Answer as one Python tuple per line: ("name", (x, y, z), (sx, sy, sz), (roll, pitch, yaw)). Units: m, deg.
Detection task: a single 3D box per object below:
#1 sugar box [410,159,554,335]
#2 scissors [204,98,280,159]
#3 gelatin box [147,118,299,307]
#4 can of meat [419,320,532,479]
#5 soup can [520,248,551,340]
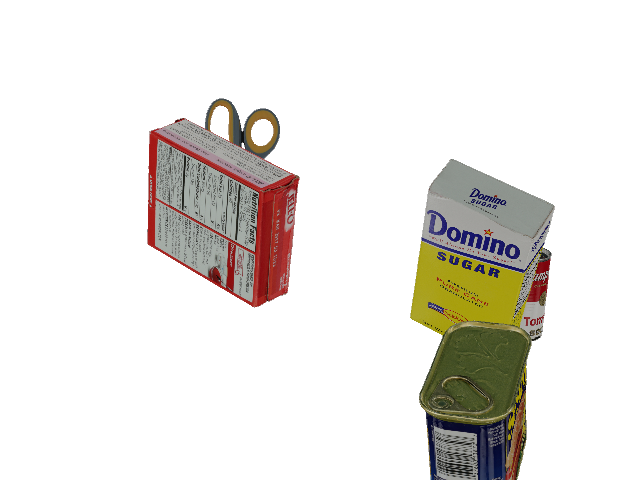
("sugar box", (0.128, 0.022, 0.879), (0.093, 0.048, 0.176), (27, -33, 20))
("scissors", (-0.080, -0.068, 1.226), (0.096, 0.202, 0.016), (-12, -6, -14))
("gelatin box", (-0.054, -0.016, 0.577), (0.089, 0.073, 0.030), (28, 38, 31))
("can of meat", (0.101, 0.115, 0.682), (0.057, 0.084, 0.102), (4, 30, 19))
("soup can", (0.232, 0.061, 1.258), (0.068, 0.102, 0.068), (3, 16, -1))
